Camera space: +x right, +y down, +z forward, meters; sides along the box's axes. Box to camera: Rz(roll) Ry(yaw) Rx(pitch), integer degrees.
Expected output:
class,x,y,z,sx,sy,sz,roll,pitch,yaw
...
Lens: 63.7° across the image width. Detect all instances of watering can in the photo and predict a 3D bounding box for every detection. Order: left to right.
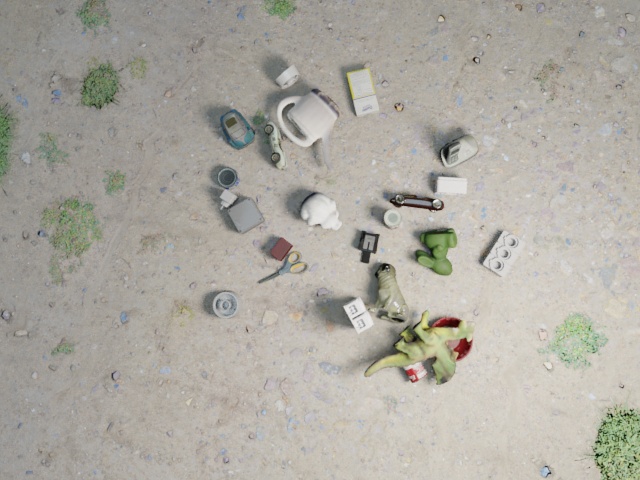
class,x,y,z,sx,sy,sz,roll,pitch,yaw
watering can,-0.009,-0.440,1.986,0.225,0.103,0.349,-44,82,-2

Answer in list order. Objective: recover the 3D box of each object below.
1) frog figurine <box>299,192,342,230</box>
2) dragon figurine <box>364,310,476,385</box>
class,x,y,z,sx,sy,sz,roll,pitch,yaw
frog figurine,0.006,-0.098,1.942,0.139,0.120,0.161,-34,70,-18
dragon figurine,0.375,0.408,1.810,0.410,0.122,0.243,-44,89,1
